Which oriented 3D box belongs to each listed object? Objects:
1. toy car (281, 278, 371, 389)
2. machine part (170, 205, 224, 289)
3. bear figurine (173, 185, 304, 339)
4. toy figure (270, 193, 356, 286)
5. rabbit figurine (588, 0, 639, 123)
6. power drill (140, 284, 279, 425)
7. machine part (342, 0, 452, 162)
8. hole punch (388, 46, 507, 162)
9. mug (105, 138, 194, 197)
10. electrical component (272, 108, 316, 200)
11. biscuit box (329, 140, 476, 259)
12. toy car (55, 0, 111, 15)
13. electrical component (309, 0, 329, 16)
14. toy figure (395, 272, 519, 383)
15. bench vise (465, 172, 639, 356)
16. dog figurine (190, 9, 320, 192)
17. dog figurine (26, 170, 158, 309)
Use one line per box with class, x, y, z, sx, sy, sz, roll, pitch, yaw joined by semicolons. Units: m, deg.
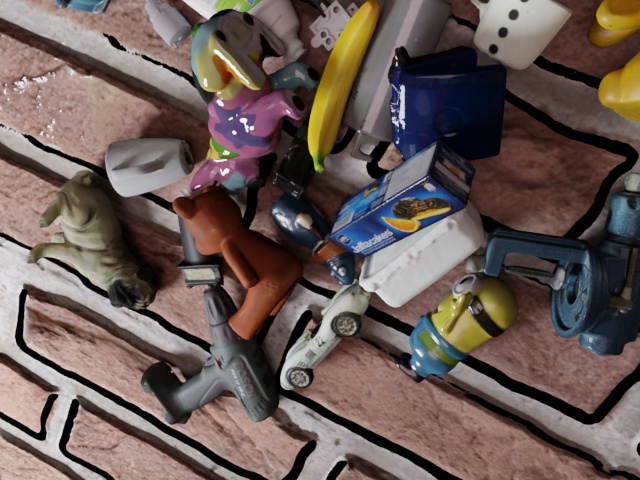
toy car;0.005;0.141;0.783;0.056;0.073;0.201;38;113;-2
machine part;-0.191;0.008;0.820;0.084;0.039;0.138;-6;107;27
bear figurine;-0.125;0.022;0.760;0.196;0.120;0.132;35;116;5
toy figure;-0.002;-0.001;0.746;0.154;0.064;0.058;44;105;1
rabbit figurine;0.369;-0.211;0.558;0.163;0.122;0.173;19;98;20
power drill;-0.182;0.199;0.861;0.207;0.086;0.232;-28;101;15
machine part;0.089;-0.209;0.644;0.079;0.079;0.243;25;113;7
hole punch;0.144;-0.146;0.607;0.116;0.092;0.142;-17;130;-10
mug;-0.241;-0.109;0.764;0.107;0.109;0.080;-11;100;6
electrical component;-0.016;-0.117;0.704;0.048;0.075;0.119;30;78;-5
biscuit box;0.092;-0.041;0.654;0.063;0.059;0.203;33;148;-17
toy car;-0.356;-0.378;0.710;0.162;0.103;0.109;33;112;2
electrical component;-0.008;-0.331;0.664;0.063;0.021;0.094;-40;93;24
toy figure;0.183;0.120;0.722;0.089;0.082;0.180;34;109;-8
bench vise;0.298;0.022;0.632;0.241;0.129;0.223;9;113;5
dog figurine;-0.117;-0.155;0.685;0.191;0.108;0.219;35;132;-24
dog figurine;-0.323;0.004;0.836;0.190;0.121;0.172;26;117;-8
